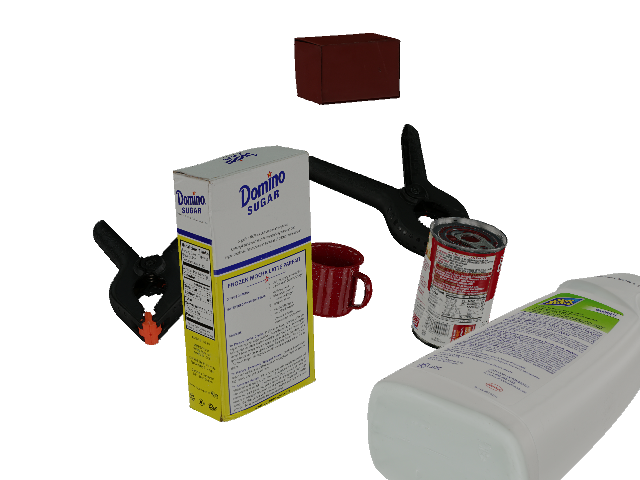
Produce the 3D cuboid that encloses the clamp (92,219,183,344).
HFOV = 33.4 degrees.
[{"bbox_3d":[-0.174,0.030,1.037,0.120,0.039,0.171,-4,38,7],"label":"clamp"}]

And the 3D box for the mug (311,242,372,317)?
[{"bbox_3d":[0.021,0.060,1.509,0.117,0.081,0.093,18,24,27],"label":"mug"}]

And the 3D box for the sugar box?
[{"bbox_3d":[-0.051,0.028,0.740,0.048,0.176,0.093,14,24,42],"label":"sugar box"}]

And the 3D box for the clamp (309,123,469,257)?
[{"bbox_3d":[0.087,-0.042,1.159,0.164,0.210,0.036,-15,-37,-29],"label":"clamp"}]

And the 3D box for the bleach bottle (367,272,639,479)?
[{"bbox_3d":[0.142,0.072,0.612,0.103,0.068,0.250,18,29,40],"label":"bleach bottle"}]

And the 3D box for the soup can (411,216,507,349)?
[{"bbox_3d":[0.121,0.039,0.939,0.068,0.102,0.068,7,24,-3],"label":"soup can"}]

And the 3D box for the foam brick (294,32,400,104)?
[{"bbox_3d":[0.023,-0.147,0.913,0.078,0.051,0.053,-8,20,-24],"label":"foam brick"}]
